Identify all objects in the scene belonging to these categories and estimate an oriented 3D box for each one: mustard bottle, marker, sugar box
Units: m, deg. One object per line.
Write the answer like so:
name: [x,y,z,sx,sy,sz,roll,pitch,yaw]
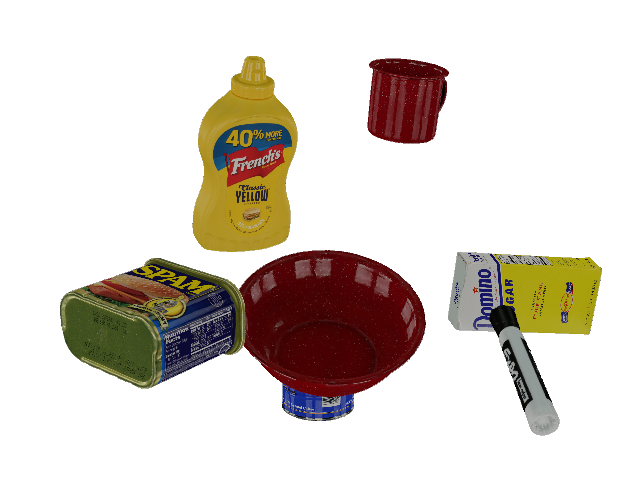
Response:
mustard bottle: [-0.071,-0.085,1.034,0.096,0.192,0.058,-4,29,-20]
marker: [0.134,0.082,0.714,0.020,0.020,0.121,0,32,-6]
sugar box: [0.252,0.066,1.324,0.176,0.093,0.048,1,20,-11]

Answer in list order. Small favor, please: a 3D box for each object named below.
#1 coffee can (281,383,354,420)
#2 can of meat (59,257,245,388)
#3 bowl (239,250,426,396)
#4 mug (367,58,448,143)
coffee can: [-0.003,0.164,1.478,0.103,0.140,0.103,0,17,0]
can of meat: [-0.118,0.056,0.741,0.102,0.057,0.083,15,23,35]
bowl: [0.006,0.080,0.908,0.162,0.055,0.162,2,40,-2]
mug: [0.107,-0.165,1.257,0.093,0.081,0.117,24,28,38]
